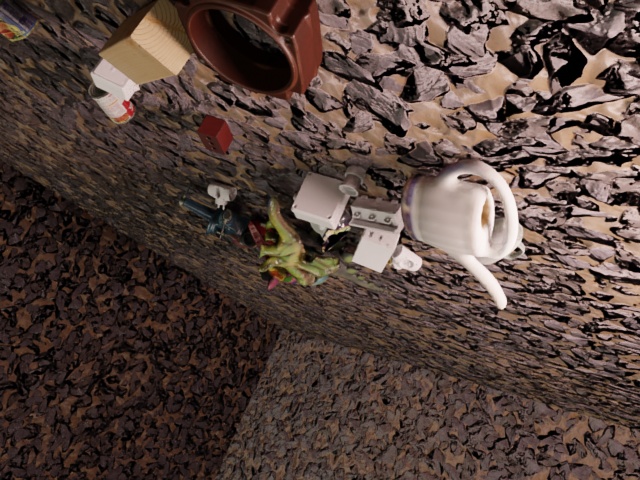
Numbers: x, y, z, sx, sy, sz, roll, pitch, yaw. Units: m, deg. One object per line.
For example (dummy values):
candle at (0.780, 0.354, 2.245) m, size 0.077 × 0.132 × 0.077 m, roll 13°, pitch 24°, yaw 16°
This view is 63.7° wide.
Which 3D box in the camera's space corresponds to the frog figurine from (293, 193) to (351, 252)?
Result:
frog figurine at (0.004, -0.068, 1.355) m, size 0.161 × 0.123 × 0.135 m, roll 57°, pitch -179°, yaw 20°

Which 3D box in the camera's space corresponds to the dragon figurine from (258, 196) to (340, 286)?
dragon figurine at (-0.056, 0.027, 1.493) m, size 0.243 × 0.125 × 0.401 m, roll 17°, pitch 149°, yaw -1°

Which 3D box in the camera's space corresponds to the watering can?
watering can at (0.274, -0.011, 1.016) m, size 0.225 × 0.106 × 0.340 m, roll 16°, pitch 135°, yaw 35°
